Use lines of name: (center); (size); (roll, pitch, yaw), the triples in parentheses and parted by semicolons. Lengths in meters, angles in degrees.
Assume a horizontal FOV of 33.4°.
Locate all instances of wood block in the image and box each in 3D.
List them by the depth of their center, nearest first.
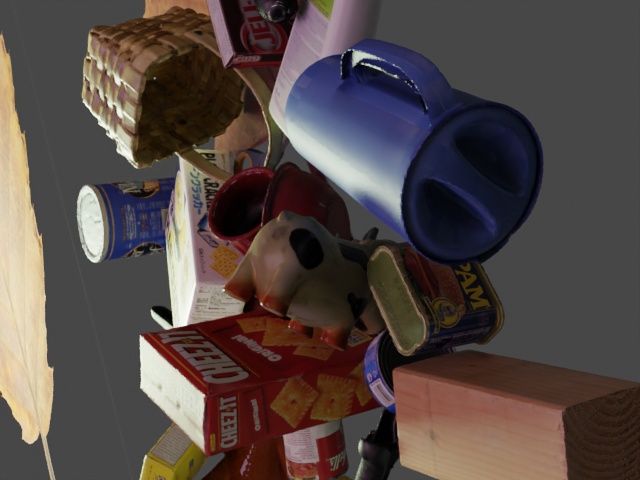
wood block: (0.155, 0.150, 0.848); (0.206, 0.090, 0.091); (4, 102, 59)

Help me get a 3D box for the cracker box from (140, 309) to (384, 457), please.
cracker box: (-0.052, 0.127, 1.068); (0.164, 0.213, 0.072); (27, 121, 55)

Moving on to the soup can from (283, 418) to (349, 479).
soup can: (-0.009, 0.201, 1.145); (0.069, 0.068, 0.102); (15, 117, 58)

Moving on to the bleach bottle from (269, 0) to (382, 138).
bleach bottle: (0.020, -0.212, 1.021); (0.103, 0.067, 0.251); (52, 136, 40)

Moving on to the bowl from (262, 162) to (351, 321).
bowl: (-0.007, 0.001, 1.071); (0.055, 0.162, 0.162); (0, 99, 18)

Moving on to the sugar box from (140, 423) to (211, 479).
sugar box: (-0.150, 0.237, 1.272); (0.048, 0.176, 0.093); (29, 131, 13)

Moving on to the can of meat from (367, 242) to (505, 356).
can of meat: (0.098, 0.047, 0.926); (0.058, 0.083, 0.102); (-56, 50, 49)

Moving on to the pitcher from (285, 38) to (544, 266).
pitcher: (0.063, -0.091, 0.908); (0.243, 0.144, 0.149); (38, 113, 54)

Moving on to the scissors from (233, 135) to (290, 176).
scissors: (-0.061, -0.107, 1.226); (0.096, 0.016, 0.202); (57, 141, 36)

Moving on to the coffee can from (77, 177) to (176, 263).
coffee can: (-0.240, -0.029, 1.422); (0.103, 0.140, 0.103); (21, 114, 56)

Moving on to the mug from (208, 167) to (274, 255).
mug: (-0.069, -0.022, 1.161); (0.117, 0.081, 0.093); (17, 71, 42)

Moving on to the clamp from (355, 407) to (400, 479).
clamp: (0.056, 0.204, 1.020); (0.039, 0.120, 0.172); (24, 129, 19)

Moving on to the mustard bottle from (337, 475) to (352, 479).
mustard bottle: (0.011, 0.354, 1.168); (0.096, 0.058, 0.191); (9, 104, 55)

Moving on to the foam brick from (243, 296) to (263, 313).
foam brick: (-0.052, 0.059, 1.212); (0.051, 0.052, 0.078); (52, 138, 41)

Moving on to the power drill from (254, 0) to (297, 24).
power drill: (-0.029, -0.323, 1.038); (0.184, 0.057, 0.188); (-100, 26, -49)

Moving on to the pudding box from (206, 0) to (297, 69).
pudding box: (-0.070, -0.239, 1.137); (0.039, 0.089, 0.113); (-43, 60, 55)

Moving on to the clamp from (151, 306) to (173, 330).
clamp: (-0.159, 0.139, 1.420); (0.165, 0.036, 0.210); (-37, 67, 47)

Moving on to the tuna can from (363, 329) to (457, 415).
tuna can: (0.083, 0.116, 0.966); (0.034, 0.086, 0.086); (-46, 58, 55)
